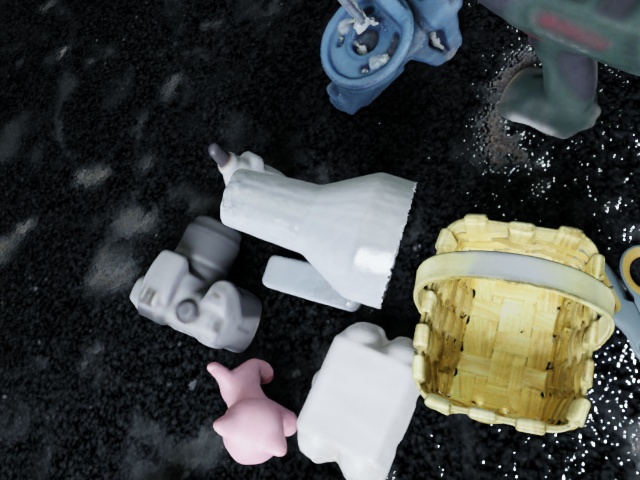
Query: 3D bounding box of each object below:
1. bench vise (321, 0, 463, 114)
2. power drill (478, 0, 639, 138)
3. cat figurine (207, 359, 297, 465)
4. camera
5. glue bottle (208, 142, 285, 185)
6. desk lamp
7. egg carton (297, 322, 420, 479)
[{"bbox_3d":[0.071,-0.269,0.656,0.121,0.220,0.207,37,84,27],"label":"bench vise"},{"bbox_3d":[0.229,-0.198,0.580,0.228,0.209,0.076,28,80,26],"label":"power drill"},{"bbox_3d":[-0.076,0.177,0.586,0.067,0.118,0.127,-38,62,2],"label":"cat figurine"},{"bbox_3d":[-0.138,0.043,0.670,0.142,0.101,0.137,18,76,24],"label":"camera"},{"bbox_3d":[-0.081,-0.064,0.652,0.037,0.173,0.078,28,80,26],"label":"glue bottle"},{"bbox_3d":[0.005,0.002,0.574,0.202,0.214,0.118,12,73,23],"label":"desk lamp"},{"bbox_3d":[0.043,0.161,0.579,0.107,0.069,0.150,19,76,25],"label":"egg carton"}]
